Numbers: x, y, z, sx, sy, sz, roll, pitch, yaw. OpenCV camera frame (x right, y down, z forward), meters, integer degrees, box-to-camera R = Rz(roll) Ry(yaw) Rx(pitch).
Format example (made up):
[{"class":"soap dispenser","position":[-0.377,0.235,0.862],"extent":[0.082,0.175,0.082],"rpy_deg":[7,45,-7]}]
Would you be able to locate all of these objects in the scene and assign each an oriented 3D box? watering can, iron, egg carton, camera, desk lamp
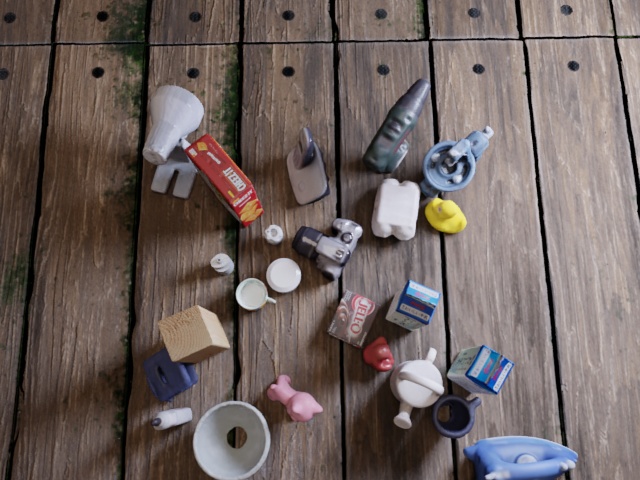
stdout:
[{"class":"watering can","position":[0.210,0.316,1.227],"extent":[0.101,0.194,0.173],"rpy_deg":[4,77,1]},{"class":"iron","position":[0.446,0.481,1.216],"extent":[0.258,0.141,0.118],"rpy_deg":[-7,77,-1]},{"class":"egg carton","position":[0.183,-0.074,1.382],"extent":[0.107,0.069,0.150],"rpy_deg":[8,77,2]},{"class":"camera","position":[0.012,0.005,1.348],"extent":[0.136,0.101,0.143],"rpy_deg":[27,78,6]},{"class":"desk lamp","position":[-0.344,-0.227,1.345],"extent":[0.118,0.213,0.203],"rpy_deg":[13,77,3]}]

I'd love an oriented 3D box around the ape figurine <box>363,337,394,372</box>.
[{"class":"ape figurine","position":[0.136,0.257,1.294],"extent":[0.076,0.092,0.078],"rpy_deg":[9,77,3]}]

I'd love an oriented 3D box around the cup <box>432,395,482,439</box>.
[{"class":"cup","position":[0.296,0.379,1.264],"extent":[0.118,0.095,0.091],"rpy_deg":[-30,78,-6]}]

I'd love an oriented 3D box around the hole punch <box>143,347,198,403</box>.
[{"class":"hole punch","position":[-0.340,0.302,1.285],"extent":[0.101,0.091,0.108],"rpy_deg":[-29,78,-6]}]

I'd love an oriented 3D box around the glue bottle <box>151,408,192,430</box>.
[{"class":"glue bottle","position":[-0.329,0.384,1.224],"extent":[0.078,0.173,0.037],"rpy_deg":[-12,77,-2]}]

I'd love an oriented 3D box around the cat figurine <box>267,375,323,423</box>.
[{"class":"cat figurine","position":[-0.058,0.354,1.258],"extent":[0.127,0.118,0.067],"rpy_deg":[34,79,8]}]

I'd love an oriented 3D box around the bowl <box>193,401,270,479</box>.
[{"class":"bowl","position":[-0.190,0.440,1.261],"extent":[0.167,0.075,0.167],"rpy_deg":[0,77,0]}]

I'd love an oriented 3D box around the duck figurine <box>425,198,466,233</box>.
[{"class":"duck figurine","position":[0.306,-0.064,1.371],"extent":[0.104,0.086,0.077],"rpy_deg":[34,79,8]}]

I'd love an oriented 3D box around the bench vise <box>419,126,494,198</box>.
[{"class":"bench vise","position":[0.320,-0.208,1.335],"extent":[0.121,0.220,0.207],"rpy_deg":[29,79,7]}]

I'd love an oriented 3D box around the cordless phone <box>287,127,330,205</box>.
[{"class":"cordless phone","position":[-0.028,-0.174,1.346],"extent":[0.094,0.185,0.147],"rpy_deg":[-17,77,-3]}]

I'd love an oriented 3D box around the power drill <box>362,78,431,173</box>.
[{"class":"power drill","position":[0.177,-0.248,1.351],"extent":[0.075,0.208,0.230],"rpy_deg":[32,79,8]}]
